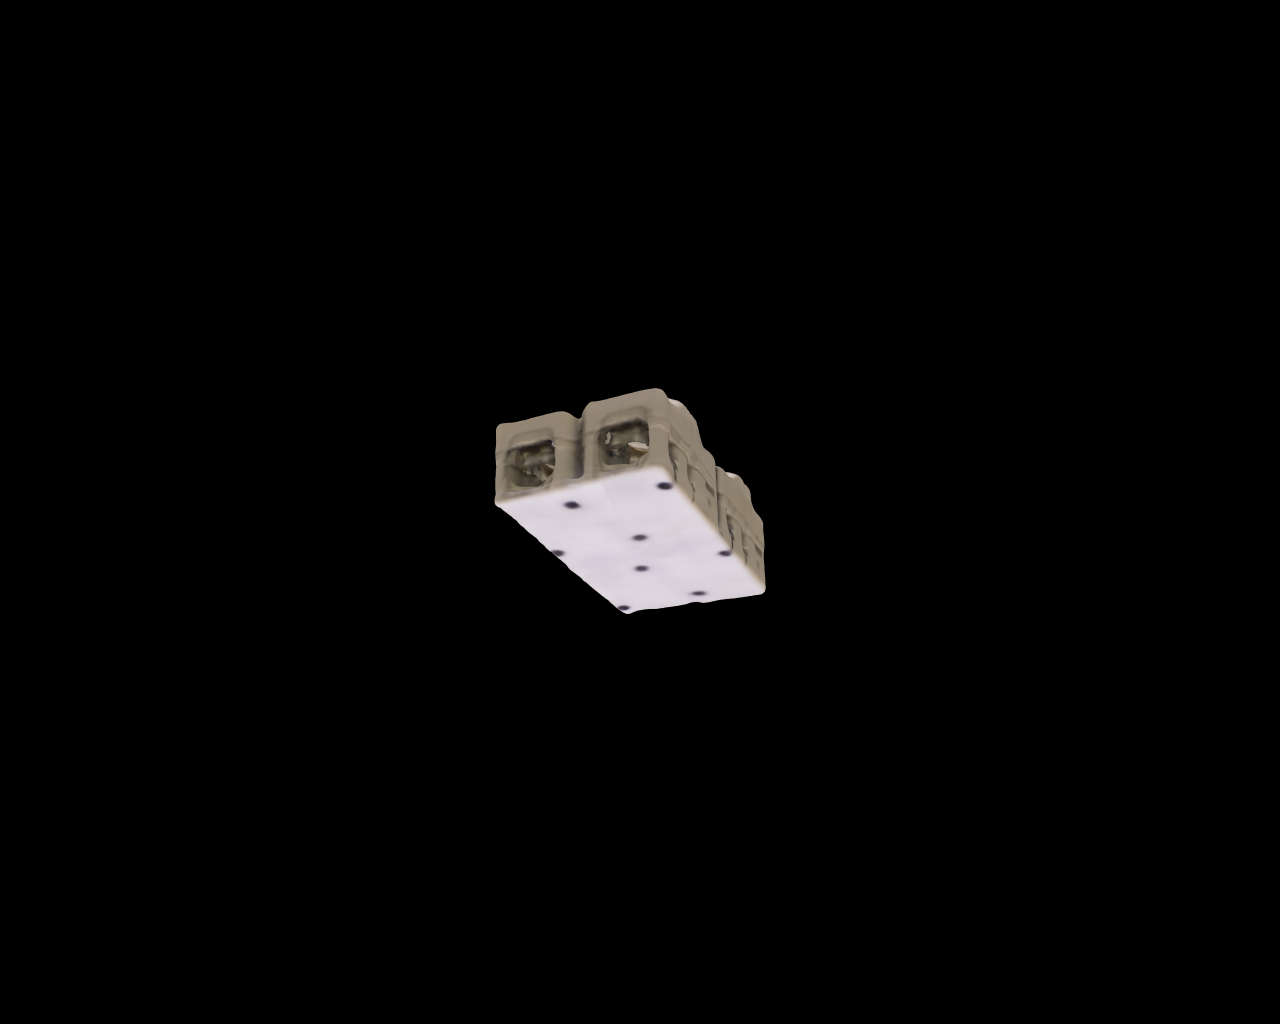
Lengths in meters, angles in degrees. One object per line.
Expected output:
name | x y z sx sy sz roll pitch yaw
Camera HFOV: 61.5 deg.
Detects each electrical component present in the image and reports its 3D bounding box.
electrical component | 0.001 -0.003 0.650 0.105 0.060 0.186 -11 -29 21
